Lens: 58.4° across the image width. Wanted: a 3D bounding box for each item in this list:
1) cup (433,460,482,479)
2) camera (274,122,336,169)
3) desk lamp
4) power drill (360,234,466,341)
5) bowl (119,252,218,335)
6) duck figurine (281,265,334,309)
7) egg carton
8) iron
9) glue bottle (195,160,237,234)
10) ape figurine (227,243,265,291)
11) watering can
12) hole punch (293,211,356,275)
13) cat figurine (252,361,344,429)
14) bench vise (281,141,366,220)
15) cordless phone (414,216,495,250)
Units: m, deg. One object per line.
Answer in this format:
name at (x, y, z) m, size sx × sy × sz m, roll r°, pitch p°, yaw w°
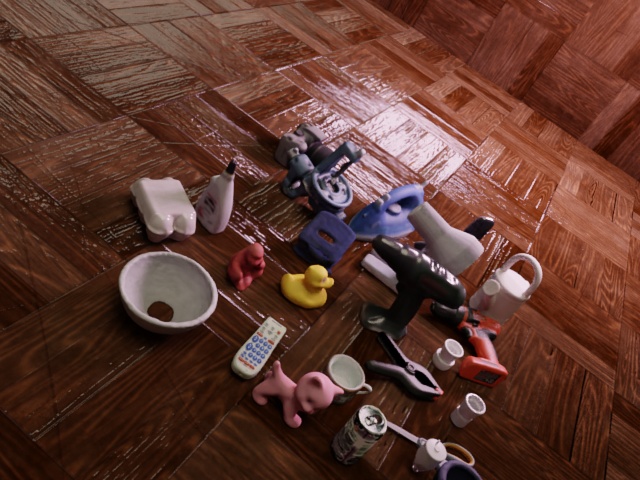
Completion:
cup at (0.219, 0.430, 0.927) m, size 0.117 × 0.095 × 0.092 m, roll 46°, pitch 39°, yaw 19°
camera at (-0.023, -0.237, 1.522) m, size 0.136 × 0.100 × 0.143 m, roll 41°, pitch 37°, yaw 12°
desk lamp at (0.233, 0.029, 1.300) m, size 0.203 × 0.213 × 0.118 m, roll 37°, pitch 37°, yaw 7°
power drill at (0.169, 0.105, 1.171) m, size 0.230 × 0.208 × 0.075 m, roll 23°, pitch 37°, yaw -11°
bowl at (-0.265, 0.103, 0.980) m, size 0.168 × 0.074 × 0.167 m, roll 19°, pitch 38°, yaw -16°
duck figurine at (-0.022, 0.085, 1.163) m, size 0.105 × 0.086 × 0.077 m, roll 20°, pitch 38°, yaw -15°
egg carton at (-0.312, -0.063, 1.143) m, size 0.107 × 0.069 × 0.150 m, roll -6°, pitch 50°, yaw -39°
iron at (0.177, -0.082, 1.450) m, size 0.259 × 0.141 × 0.118 m, roll -18°, pitch 58°, yaw -46°
glue bottle at (-0.204, -0.096, 1.170) m, size 0.078 × 0.173 × 0.037 m, roll 45°, pitch 39°, yaw 18°
ape figurine at (-0.139, 0.043, 1.123) m, size 0.078 × 0.092 × 0.076 m, roll 2°, pitch 45°, yaw -33°
watering can at (0.449, 0.117, 1.367) m, size 0.100 × 0.194 × 0.173 m, roll 42°, pitch 38°, yaw 14°
hole punch at (0.012, 0.005, 1.275) m, size 0.108 × 0.091 × 0.101 m, roll 37°, pitch 37°, yaw 8°
cat figurine at (-0.032, 0.245, 0.944) m, size 0.128 × 0.117 × 0.067 m, roll 33°, pitch 36°, yaw 2°
bench vise at (0.005, -0.160, 1.353) m, size 0.207 × 0.219 × 0.122 m, roll 32°, pitch 36°, yaw 1°
cordless phone at (0.337, -0.003, 1.434) m, size 0.148 × 0.185 × 0.094 m, roll 8°, pitch 42°, yaw -28°
